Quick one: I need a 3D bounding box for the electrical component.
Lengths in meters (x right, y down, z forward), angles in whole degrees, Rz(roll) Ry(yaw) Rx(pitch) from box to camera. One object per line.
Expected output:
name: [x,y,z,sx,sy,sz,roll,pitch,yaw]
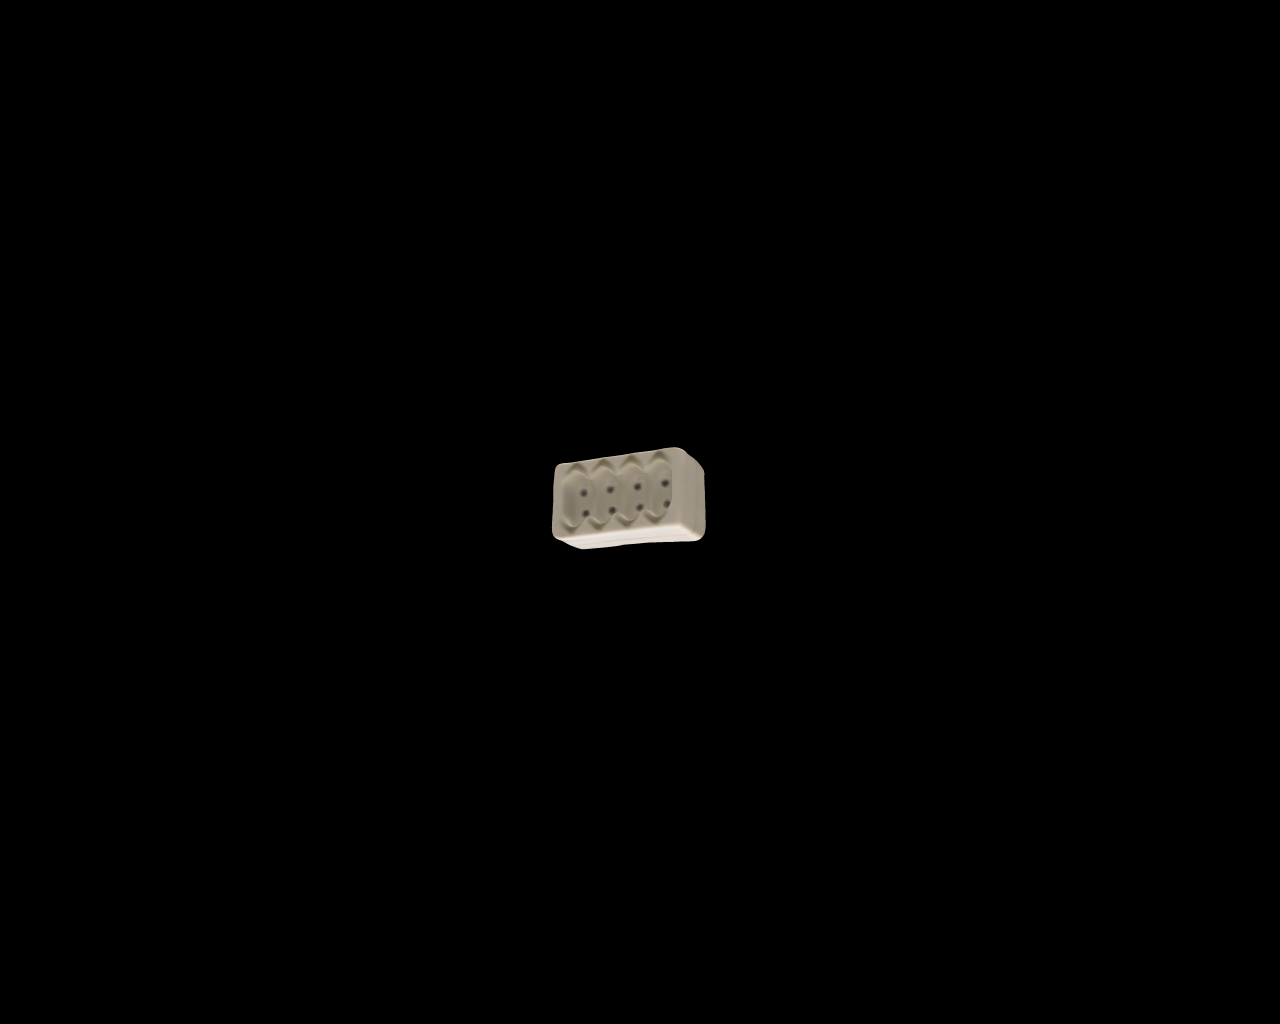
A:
electrical component: [0.001,-0.003,0.650,0.083,0.047,0.075,-6,-15,22]
